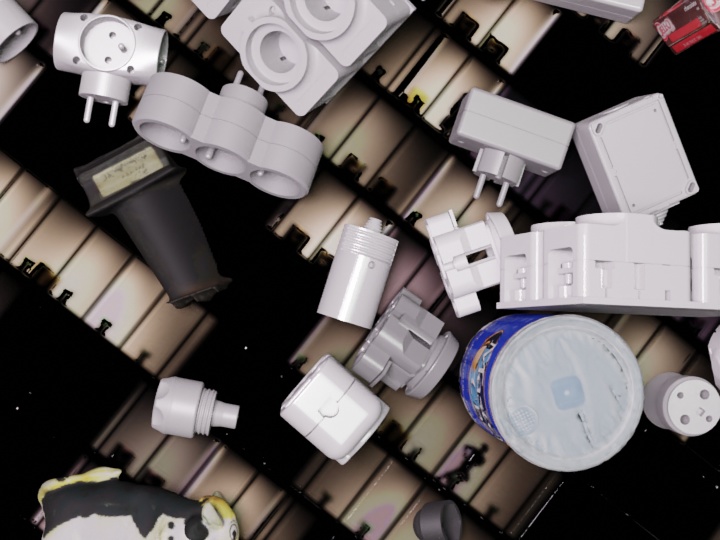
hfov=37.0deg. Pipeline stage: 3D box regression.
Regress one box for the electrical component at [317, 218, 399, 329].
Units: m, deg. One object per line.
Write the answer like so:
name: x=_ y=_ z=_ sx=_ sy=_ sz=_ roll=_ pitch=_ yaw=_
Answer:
electrical component: x=0.000 y=0.000 z=0.813 sx=0.043 sy=0.043 sz=0.081 roll=18 pitch=87 yaw=-3

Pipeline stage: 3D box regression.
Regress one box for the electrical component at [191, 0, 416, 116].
electrical component: x=-0.066 y=-0.217 z=0.783 sx=0.186 sy=0.060 sz=0.105 roll=47 pitch=123 yaw=-1

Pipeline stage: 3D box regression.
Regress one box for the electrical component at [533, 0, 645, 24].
electrical component: x=0.180 y=-0.228 z=0.815 sx=0.083 sy=0.076 sz=0.047 roll=13 pitch=88 yaw=-3

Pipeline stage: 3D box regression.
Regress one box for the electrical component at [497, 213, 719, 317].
electrical component: x=0.205 y=-0.001 z=0.766 sx=0.186 sy=0.105 sz=0.060 roll=3 pitch=85 yaw=-24

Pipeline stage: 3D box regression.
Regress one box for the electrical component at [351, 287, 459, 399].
electrical component: x=0.036 y=0.059 z=0.803 sx=0.057 sy=0.058 sz=0.078 roll=35 pitch=52 yaw=-3

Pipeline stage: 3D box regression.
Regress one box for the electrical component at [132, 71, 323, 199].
electrical component: x=-0.091 y=-0.113 z=0.800 sx=0.138 sy=0.052 sz=0.073 roll=22 pitch=70 yaw=-13

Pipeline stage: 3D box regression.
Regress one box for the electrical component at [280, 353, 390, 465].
electrical component: x=-0.018 y=0.101 z=0.783 sx=0.059 sy=0.095 sz=0.053 roll=41 pitch=86 yaw=-1

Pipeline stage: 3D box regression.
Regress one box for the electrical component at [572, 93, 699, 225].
electrical component: x=0.210 y=-0.079 z=0.823 sx=0.062 sy=0.061 sz=0.096 roll=-24 pitch=97 yaw=-4

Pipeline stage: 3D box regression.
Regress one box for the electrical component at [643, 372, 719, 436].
electrical component: x=0.245 y=0.102 z=0.818 sx=0.045 sy=0.055 sz=0.045 roll=0 pitch=88 yaw=-3

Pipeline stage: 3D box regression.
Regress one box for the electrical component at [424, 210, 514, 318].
electrical component: x=0.088 y=-0.010 z=0.812 sx=0.057 sy=0.058 sz=0.078 roll=-19 pitch=89 yaw=-1

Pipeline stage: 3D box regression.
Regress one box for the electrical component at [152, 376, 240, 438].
electrical component: x=-0.122 y=0.104 z=0.803 sx=0.062 sy=0.043 sz=0.043 roll=11 pitch=88 yaw=-4

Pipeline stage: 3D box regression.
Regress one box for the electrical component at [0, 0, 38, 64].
electrical component: x=-0.285 y=-0.199 z=0.804 sx=0.043 sy=0.043 sz=0.081 roll=-44 pitch=91 yaw=-4

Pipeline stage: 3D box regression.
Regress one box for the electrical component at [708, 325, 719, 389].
electrical component: x=0.311 y=0.068 z=0.825 sx=0.080 sy=0.051 sz=0.080 roll=0 pitch=88 yaw=-3

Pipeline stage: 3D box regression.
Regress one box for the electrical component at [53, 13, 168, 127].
electrical component: x=-0.189 y=-0.147 z=0.807 sx=0.077 sy=0.044 sz=0.079 roll=9 pitch=88 yaw=-3

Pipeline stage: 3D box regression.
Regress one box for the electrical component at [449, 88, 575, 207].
electrical component: x=0.109 y=-0.087 z=0.820 sx=0.083 sy=0.047 sz=0.075 roll=19 pitch=87 yaw=-2
